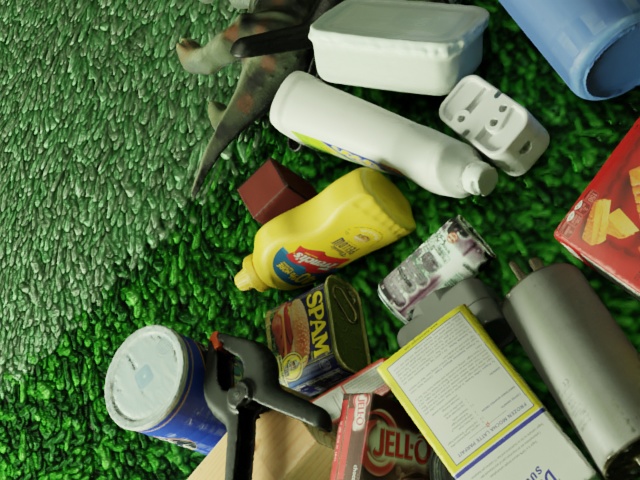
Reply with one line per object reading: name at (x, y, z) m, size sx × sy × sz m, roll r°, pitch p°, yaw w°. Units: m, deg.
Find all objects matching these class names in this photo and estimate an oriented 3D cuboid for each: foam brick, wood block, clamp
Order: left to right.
clamp at (-0.067, 0.154, 0.954) m, size 0.120 × 0.039 × 0.172 m, roll -46°, pitch 42°, yaw 3°
wood block at (-0.064, 0.245, 0.993) m, size 0.206 × 0.090 × 0.091 m, roll -50°, pitch 47°, yaw 7°
foam brick at (-0.038, -0.041, 1.122) m, size 0.051 × 0.078 × 0.053 m, roll -44°, pitch 47°, yaw 13°
clamp at (0.007, -0.205, 1.155) m, size 0.209 × 0.164 × 0.036 m, roll -43°, pitch 49°, yaw -18°

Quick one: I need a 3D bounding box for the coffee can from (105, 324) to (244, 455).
coffee can at (-0.126, 0.153, 1.052) m, size 0.103 × 0.140 × 0.103 m, roll -17°, pitch 59°, yaw 31°

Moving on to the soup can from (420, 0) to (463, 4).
soup can at (0.139, -0.296, 1.114) m, size 0.069 × 0.068 × 0.102 m, roll 35°, pitch 92°, yaw 43°

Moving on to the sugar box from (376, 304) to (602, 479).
sugar box at (0.134, 0.147, 0.860) m, size 0.093 × 0.048 × 0.176 m, roll -39°, pitch 65°, yaw 6°

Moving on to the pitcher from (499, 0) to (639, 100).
pitcher at (0.221, -0.253, 0.970) m, size 0.145 × 0.149 × 0.243 m, roll -40°, pitch 57°, yaw 22°

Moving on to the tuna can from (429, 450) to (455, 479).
tuna can at (0.136, 0.194, 0.898) m, size 0.086 × 0.033 × 0.086 m, roll -17°, pitch 59°, yaw 31°

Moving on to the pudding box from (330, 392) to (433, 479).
pudding box at (0.059, 0.186, 0.908) m, size 0.039 × 0.113 × 0.090 m, roll -6°, pitch 66°, yaw 40°

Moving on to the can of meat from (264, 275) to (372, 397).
can of meat at (-0.003, 0.098, 1.041) m, size 0.084 × 0.057 × 0.102 m, roll -28°, pitch 53°, yaw 28°

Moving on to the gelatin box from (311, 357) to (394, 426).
gelatin box at (0.044, 0.137, 0.970) m, size 0.089 × 0.073 × 0.030 m, roll -34°, pitch 75°, yaw 20°

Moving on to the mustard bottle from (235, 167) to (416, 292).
mustard bottle at (-0.007, 0.002, 1.063) m, size 0.192 × 0.096 × 0.058 m, roll -29°, pitch 54°, yaw 24°

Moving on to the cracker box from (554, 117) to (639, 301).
cracker box at (0.314, -0.009, 0.832) m, size 0.164 × 0.072 × 0.214 m, roll -53°, pitch 48°, yaw 4°

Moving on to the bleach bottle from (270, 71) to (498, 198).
bleach bottle at (0.066, -0.097, 1.049) m, size 0.251 × 0.102 × 0.068 m, roll 27°, pitch 90°, yaw 44°
